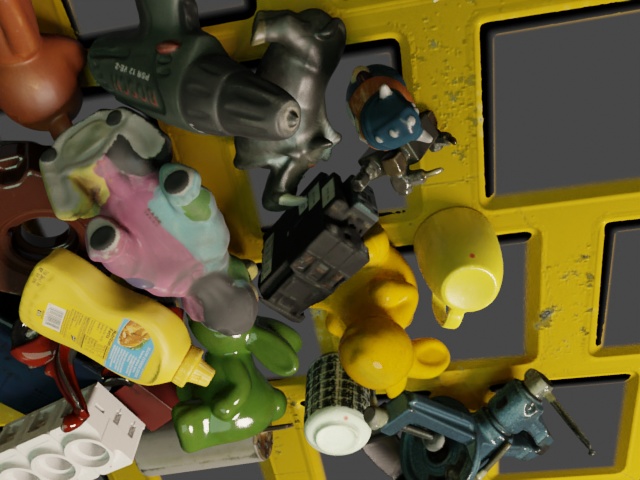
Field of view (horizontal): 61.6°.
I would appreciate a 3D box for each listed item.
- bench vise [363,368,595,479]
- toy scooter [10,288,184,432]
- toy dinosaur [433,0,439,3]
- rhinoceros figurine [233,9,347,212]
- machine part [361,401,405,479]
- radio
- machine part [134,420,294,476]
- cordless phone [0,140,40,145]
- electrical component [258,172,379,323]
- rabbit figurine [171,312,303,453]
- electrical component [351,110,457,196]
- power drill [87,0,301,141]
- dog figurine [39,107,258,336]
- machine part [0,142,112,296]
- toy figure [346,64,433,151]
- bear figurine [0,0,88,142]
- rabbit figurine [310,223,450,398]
[{"bbox_3d":[0.159,0.221,0.633,0.240,0.129,0.223,28,123,-29],"label":"bench vise"},{"bbox_3d":[-0.236,0.130,0.590,0.184,0.135,0.075,-10,157,-18],"label":"toy scooter"},{"bbox_3d":[0.228,-0.300,0.358,0.405,0.131,0.191,-19,129,9],"label":"toy dinosaur"},{"bbox_3d":[-0.032,-0.118,0.500,0.112,0.073,0.190,9,118,-14],"label":"rhinoceros figurine"},{"bbox_3d":[0.091,0.278,0.730,0.084,0.039,0.138,-27,113,11],"label":"machine part"},{"bbox_3d":[-0.368,0.128,0.653,0.229,0.073,0.131,35,115,-17],"label":"radio"},{"bbox_3d":[-0.153,0.263,0.714,0.243,0.079,0.079,-13,118,10],"label":"machine part"},{"bbox_3d":[-0.365,-0.045,0.553,0.184,0.089,0.146,-1,119,-4],"label":"cordless phone"},{"bbox_3d":[-0.001,-0.002,0.531,0.058,0.115,0.134,33,119,-24],"label":"electrical component"},{"bbox_3d":[-0.101,0.140,0.623,0.159,0.121,0.170,-4,104,2],"label":"rabbit figurine"},{"bbox_3d":[0.081,-0.079,0.500,0.078,0.102,0.045,-25,110,41],"label":"electrical component"},{"bbox_3d":[-0.102,-0.187,0.414,0.232,0.086,0.207,15,119,38],"label":"power drill"},{"bbox_3d":[-0.138,0.000,0.510,0.108,0.192,0.219,-41,151,-9],"label":"dog figurine"},{"bbox_3d":[-0.277,-0.010,0.542,0.179,0.056,0.179,-13,134,-14],"label":"machine part"},{"bbox_3d":[0.053,-0.108,0.448,0.064,0.154,0.057,19,116,-9],"label":"toy figure"},{"bbox_3d":[-0.245,-0.186,0.458,0.132,0.120,0.195,-45,147,-19],"label":"bear figurine"},{"bbox_3d":[0.054,0.093,0.552,0.122,0.173,0.162,-31,109,14],"label":"rabbit figurine"}]
